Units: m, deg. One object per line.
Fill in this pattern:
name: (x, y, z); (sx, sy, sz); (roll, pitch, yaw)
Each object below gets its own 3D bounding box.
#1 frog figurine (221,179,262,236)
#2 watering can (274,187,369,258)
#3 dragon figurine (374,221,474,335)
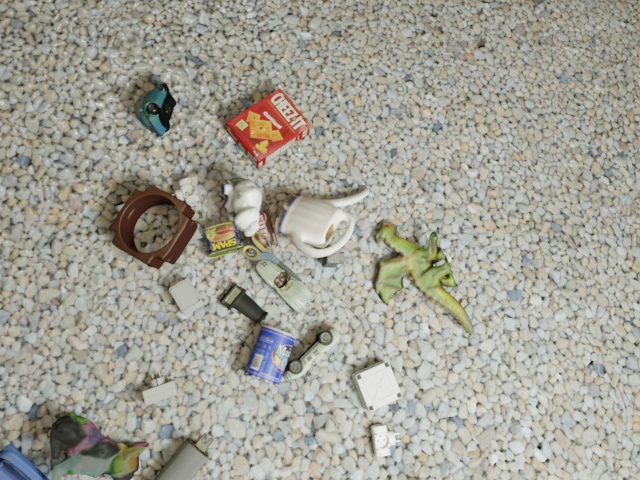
frog figurine: (-0.203, -0.092, 1.463); (0.123, 0.134, 0.162); (-11, 42, -42)
watering can: (0.005, -0.078, 1.545); (0.225, 0.101, 0.355); (20, 45, 14)
dragon figurine: (0.286, 0.122, 1.564); (0.242, 0.121, 0.415); (-19, 77, 4)
